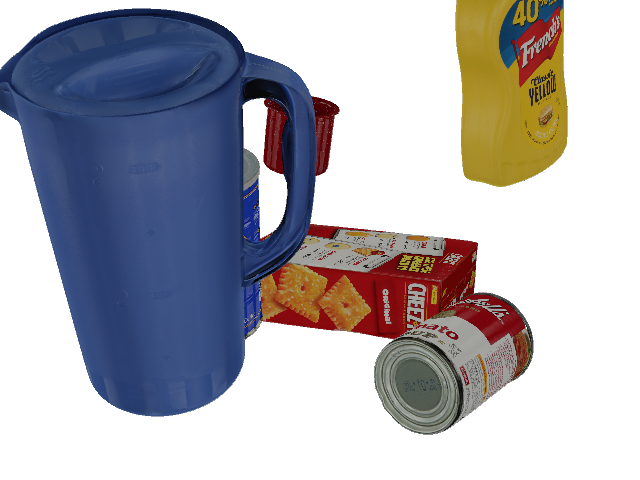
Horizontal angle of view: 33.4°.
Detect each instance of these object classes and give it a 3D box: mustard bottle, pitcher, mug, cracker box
[{"bbox_3d":[0.133,-0.140,0.739,0.058,0.191,0.096,20,39,41],"label":"mustard bottle"},{"bbox_3d":[-0.096,-0.010,0.662,0.149,0.243,0.144,28,46,34],"label":"pitcher"},{"bbox_3d":[-0.022,-0.132,1.326,0.093,0.081,0.117,17,25,21],"label":"mug"},{"bbox_3d":[0.035,0.039,1.069,0.214,0.072,0.164,7,15,19],"label":"cracker box"}]

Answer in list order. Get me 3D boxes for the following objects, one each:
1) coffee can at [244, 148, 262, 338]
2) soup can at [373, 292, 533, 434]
[{"bbox_3d":[-0.099,0.003,0.860,0.103,0.140,0.103,0,29,0],"label":"coffee can"},{"bbox_3d":[0.090,0.082,0.719,0.069,0.068,0.102,0,14,38],"label":"soup can"}]
